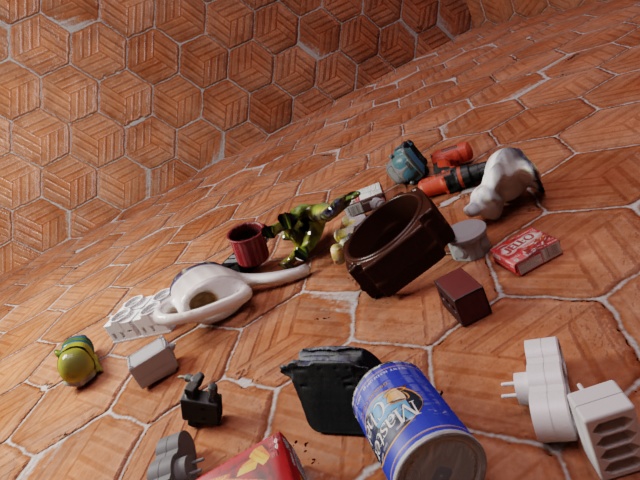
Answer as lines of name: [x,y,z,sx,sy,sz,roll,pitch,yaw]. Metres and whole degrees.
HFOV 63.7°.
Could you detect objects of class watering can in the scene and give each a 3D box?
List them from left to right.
watering can: [-0.208,0.108,1.169,0.350,0.103,0.226,-19,17,-22]

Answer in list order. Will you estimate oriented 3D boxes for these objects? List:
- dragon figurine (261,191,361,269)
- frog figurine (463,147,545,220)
dragon figurine: [0.004,-0.061,1.216,0.247,0.122,0.404,-41,7,-40]
frog figurine: [0.356,-0.109,1.042,0.158,0.124,0.137,-29,-13,14]
